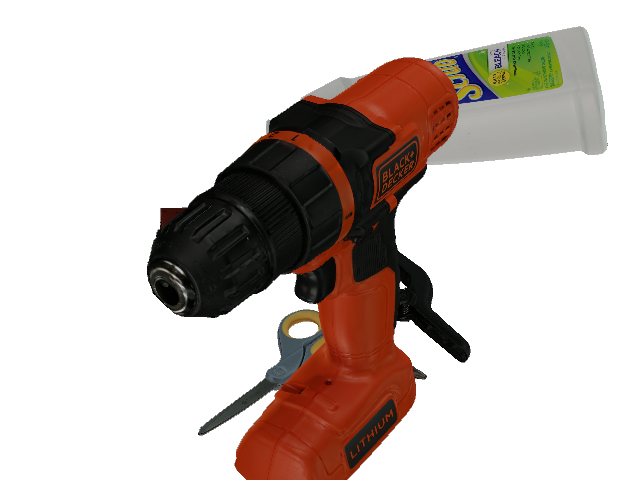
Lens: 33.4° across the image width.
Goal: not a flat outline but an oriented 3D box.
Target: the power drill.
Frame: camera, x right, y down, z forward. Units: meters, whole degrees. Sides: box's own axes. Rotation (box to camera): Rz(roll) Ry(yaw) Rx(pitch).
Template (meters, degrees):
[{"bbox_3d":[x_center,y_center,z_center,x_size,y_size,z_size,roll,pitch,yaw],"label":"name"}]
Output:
[{"bbox_3d":[-0.003,0.030,0.474,0.057,0.188,0.184,25,42,27],"label":"power drill"}]

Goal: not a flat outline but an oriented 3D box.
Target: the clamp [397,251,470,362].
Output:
[{"bbox_3d":[0.101,0.076,1.183,0.120,0.171,0.039,5,-43,-5],"label":"clamp"}]

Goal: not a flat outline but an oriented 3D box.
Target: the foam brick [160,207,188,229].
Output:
[{"bbox_3d":[-0.132,-0.002,1.138,0.078,0.051,0.053,0,25,-10],"label":"foam brick"}]

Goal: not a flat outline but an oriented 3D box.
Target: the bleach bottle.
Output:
[{"bbox_3d":[0.082,-0.094,0.809,0.251,0.102,0.068,-9,-47,12],"label":"bleach bottle"}]

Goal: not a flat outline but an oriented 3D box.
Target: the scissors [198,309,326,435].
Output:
[{"bbox_3d":[-0.042,0.105,0.912,0.201,0.016,0.096,-19,35,-33],"label":"scissors"}]
